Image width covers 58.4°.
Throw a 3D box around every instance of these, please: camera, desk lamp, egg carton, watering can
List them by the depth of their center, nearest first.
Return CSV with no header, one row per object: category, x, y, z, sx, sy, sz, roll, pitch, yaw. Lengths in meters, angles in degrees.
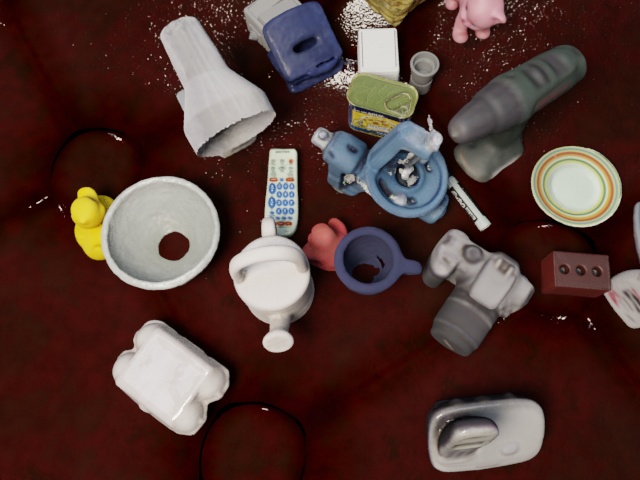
watering can,-0.058,0.053,0.741,0.101,0.194,0.172,-28,74,-7
egg carton,-0.201,0.185,0.770,0.150,0.069,0.107,32,76,11
camera,0.198,0.076,0.776,0.143,0.101,0.137,34,77,11
desk lamp,-0.150,-0.197,0.811,0.118,0.213,0.203,-29,74,-7

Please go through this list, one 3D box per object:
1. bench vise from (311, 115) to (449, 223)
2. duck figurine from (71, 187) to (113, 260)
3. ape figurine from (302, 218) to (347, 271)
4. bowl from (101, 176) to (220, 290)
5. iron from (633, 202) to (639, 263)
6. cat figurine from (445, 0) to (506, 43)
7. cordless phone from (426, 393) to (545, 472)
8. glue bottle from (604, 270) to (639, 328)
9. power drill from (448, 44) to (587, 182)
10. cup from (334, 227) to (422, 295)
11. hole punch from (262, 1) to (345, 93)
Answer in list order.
bench vise,0.082,-0.100,0.771,0.207,0.220,0.121,8,73,4
duck figurine,-0.328,-0.027,0.830,0.077,0.086,0.104,-13,73,-2
ape figurine,0.007,0.003,0.808,0.078,0.092,0.076,-25,74,-6
bowl,-0.221,-0.003,0.825,0.167,0.075,0.167,0,73,2
iron,0.520,0.039,0.757,0.118,0.141,0.258,-24,74,-5
cat figurine,0.248,-0.377,0.905,0.067,0.118,0.128,-9,73,-1
cordless phone,0.206,0.230,0.684,0.147,0.185,0.094,-10,73,-1
glue bottle,0.429,0.065,0.735,0.037,0.173,0.078,-33,74,-8
power drill,0.254,-0.164,0.792,0.230,0.208,0.075,-37,75,-9
cup,0.078,0.039,0.794,0.117,0.095,0.092,8,73,4
hole punch,-0.024,-0.305,0.904,0.109,0.091,0.101,-29,74,-7
